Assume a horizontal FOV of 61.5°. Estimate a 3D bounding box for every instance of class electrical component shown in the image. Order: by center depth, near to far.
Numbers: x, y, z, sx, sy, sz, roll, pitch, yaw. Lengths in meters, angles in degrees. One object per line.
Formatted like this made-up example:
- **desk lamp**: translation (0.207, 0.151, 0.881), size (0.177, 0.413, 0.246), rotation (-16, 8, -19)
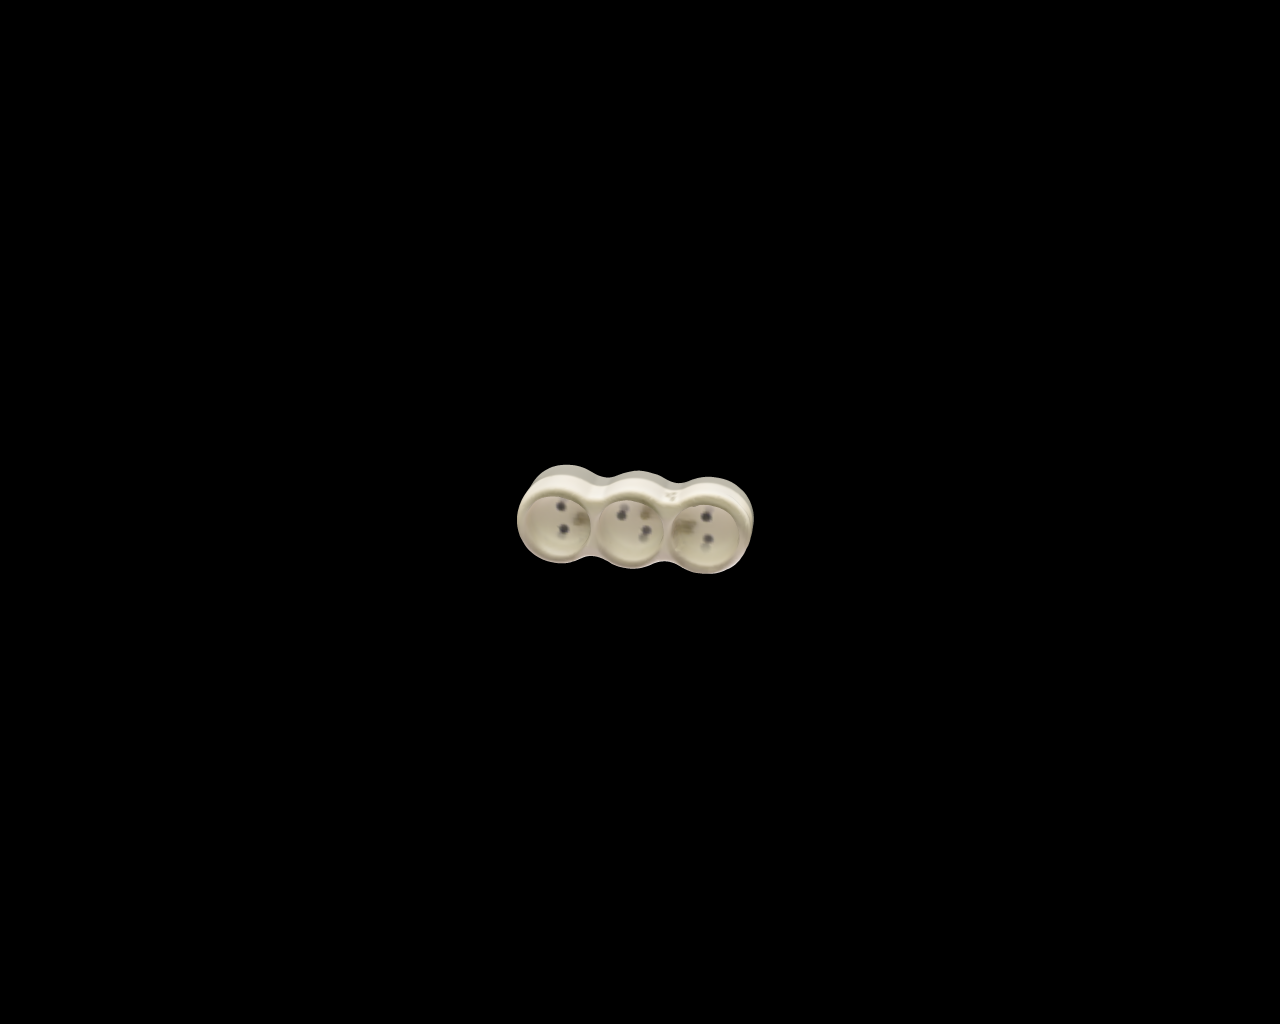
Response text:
- **electrical component**: translation (0.001, -0.003, 0.650), size (0.138, 0.052, 0.074), rotation (4, 24, 9)
